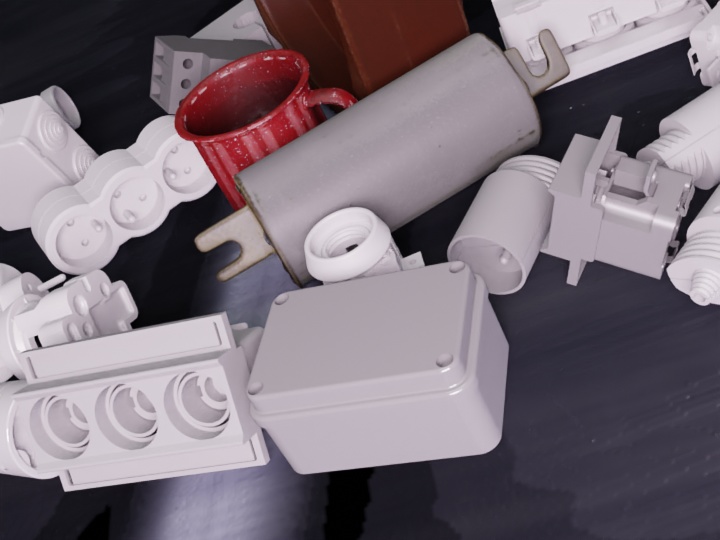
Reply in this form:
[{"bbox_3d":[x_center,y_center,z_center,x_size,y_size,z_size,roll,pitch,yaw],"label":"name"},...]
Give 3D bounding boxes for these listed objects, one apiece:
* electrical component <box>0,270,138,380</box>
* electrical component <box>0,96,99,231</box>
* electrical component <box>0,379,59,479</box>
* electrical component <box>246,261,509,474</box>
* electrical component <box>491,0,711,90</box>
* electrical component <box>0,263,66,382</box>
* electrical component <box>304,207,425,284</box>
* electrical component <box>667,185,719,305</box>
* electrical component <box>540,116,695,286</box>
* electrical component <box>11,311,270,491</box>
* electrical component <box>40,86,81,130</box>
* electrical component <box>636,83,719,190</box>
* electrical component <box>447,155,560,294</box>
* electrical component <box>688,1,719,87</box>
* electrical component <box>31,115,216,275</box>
[{"bbox_3d":[-0.177,0.037,0.645,0.057,0.058,0.078,-18,13,20],"label":"electrical component"},{"bbox_3d":[-0.249,-0.078,0.794,0.100,0.099,0.048,-8,54,24],"label":"electrical component"},{"bbox_3d":[-0.190,0.088,0.600,0.047,0.055,0.055,-5,43,33],"label":"electrical component"},{"bbox_3d":[0.009,0.047,0.519,0.113,0.057,0.078,-11,41,22],"label":"electrical component"},{"bbox_3d":[0.148,-0.165,0.674,0.121,0.063,0.078,-19,38,11],"label":"electrical component"},{"bbox_3d":[-0.225,0.027,0.697,0.079,0.043,0.077,-26,36,8],"label":"electrical component"},{"bbox_3d":[0.000,0.000,0.581,0.066,0.055,0.048,-22,38,8],"label":"electrical component"},{"bbox_3d":[0.176,-0.015,0.498,0.043,0.043,0.081,16,55,43],"label":"electrical component"},{"bbox_3d":[0.126,-0.029,0.526,0.064,0.081,0.042,19,55,18],"label":"electrical component"},{"bbox_3d":[-0.107,0.066,0.559,0.121,0.078,0.063,-11,11,21],"label":"electrical component"},{"bbox_3d":[-0.267,-0.128,0.911,0.046,0.040,0.040,-27,37,11],"label":"electrical component"},{"bbox_3d":[0.177,-0.065,0.556,0.081,0.043,0.043,-33,37,-5],"label":"electrical component"},{"bbox_3d":[0.082,-0.031,0.576,0.043,0.043,0.081,3,47,34],"label":"electrical component"},{"bbox_3d":[0.224,-0.126,0.599,0.081,0.042,0.064,-45,38,-21],"label":"electrical component"},{"bbox_3d":[-0.170,-0.060,0.759,0.138,0.052,0.074,-37,38,-12],"label":"electrical component"}]
